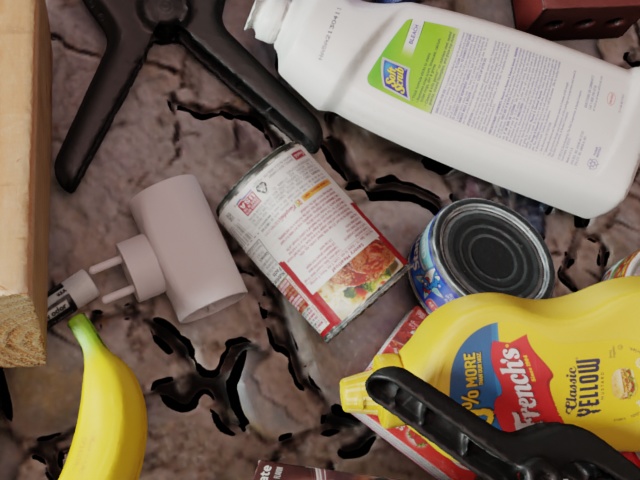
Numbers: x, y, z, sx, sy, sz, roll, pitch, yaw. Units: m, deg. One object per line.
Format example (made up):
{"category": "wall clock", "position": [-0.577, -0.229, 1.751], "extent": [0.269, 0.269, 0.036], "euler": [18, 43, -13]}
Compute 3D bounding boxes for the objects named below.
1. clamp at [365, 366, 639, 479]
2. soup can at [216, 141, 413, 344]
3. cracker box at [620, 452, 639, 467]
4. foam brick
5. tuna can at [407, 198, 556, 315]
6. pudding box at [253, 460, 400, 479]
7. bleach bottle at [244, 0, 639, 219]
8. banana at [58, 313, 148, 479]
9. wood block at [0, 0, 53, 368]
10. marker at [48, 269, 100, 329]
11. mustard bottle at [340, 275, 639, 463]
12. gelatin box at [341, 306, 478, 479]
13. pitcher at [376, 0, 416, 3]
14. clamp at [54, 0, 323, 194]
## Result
{"category": "clamp", "position": [0.098, 0.135, 0.527], "extent": [0.171, 0.039, 0.120], "euler": [16, 61, -15]}
{"category": "soup can", "position": [-0.004, 0.001, 0.627], "extent": [0.068, 0.068, 0.102], "euler": [-40, 84, -17]}
{"category": "cracker box", "position": [0.104, 0.217, 0.552], "extent": [0.213, 0.072, 0.164], "euler": [-13, 44, -13]}
{"category": "foam brick", "position": [0.172, -0.166, 0.711], "extent": [0.078, 0.053, 0.051], "euler": [-5, 76, -10]}
{"category": "tuna can", "position": [0.098, 0.017, 0.643], "extent": [0.086, 0.034, 0.086], "euler": [12, 54, -17]}
{"category": "pudding box", "position": [0.000, 0.168, 0.524], "extent": [0.090, 0.039, 0.113], "euler": [6, 41, 12]}
{"category": "bleach bottle", "position": [0.077, -0.102, 0.660], "extent": [0.250, 0.068, 0.102], "euler": [21, 74, -8]}
{"category": "banana", "position": [-0.136, 0.137, 0.526], "extent": [0.069, 0.037, 0.197], "euler": [23, 69, 8]}
{"category": "wood block", "position": [-0.192, -0.042, 0.570], "extent": [0.090, 0.090, 0.206], "euler": [-1, 62, -9]}
{"category": "marker", "position": [-0.181, 0.057, 0.607], "extent": [0.121, 0.020, 0.020], "euler": [-35, 84, -17]}
{"category": "mustard bottle", "position": [0.107, 0.076, 0.590], "extent": [0.191, 0.058, 0.096], "euler": [-5, 106, -4]}
{"category": "gelatin box", "position": [0.070, 0.095, 0.634], "extent": [0.089, 0.030, 0.073], "euler": [37, 72, 2]}
{"category": "pitcher", "position": [0.010, -0.277, 0.672], "extent": [0.243, 0.145, 0.149], "euler": [34, 57, 3]}
{"category": "clamp", "position": [-0.087, -0.134, 0.665], "extent": [0.164, 0.036, 0.210], "euler": [-3, 77, -15]}
